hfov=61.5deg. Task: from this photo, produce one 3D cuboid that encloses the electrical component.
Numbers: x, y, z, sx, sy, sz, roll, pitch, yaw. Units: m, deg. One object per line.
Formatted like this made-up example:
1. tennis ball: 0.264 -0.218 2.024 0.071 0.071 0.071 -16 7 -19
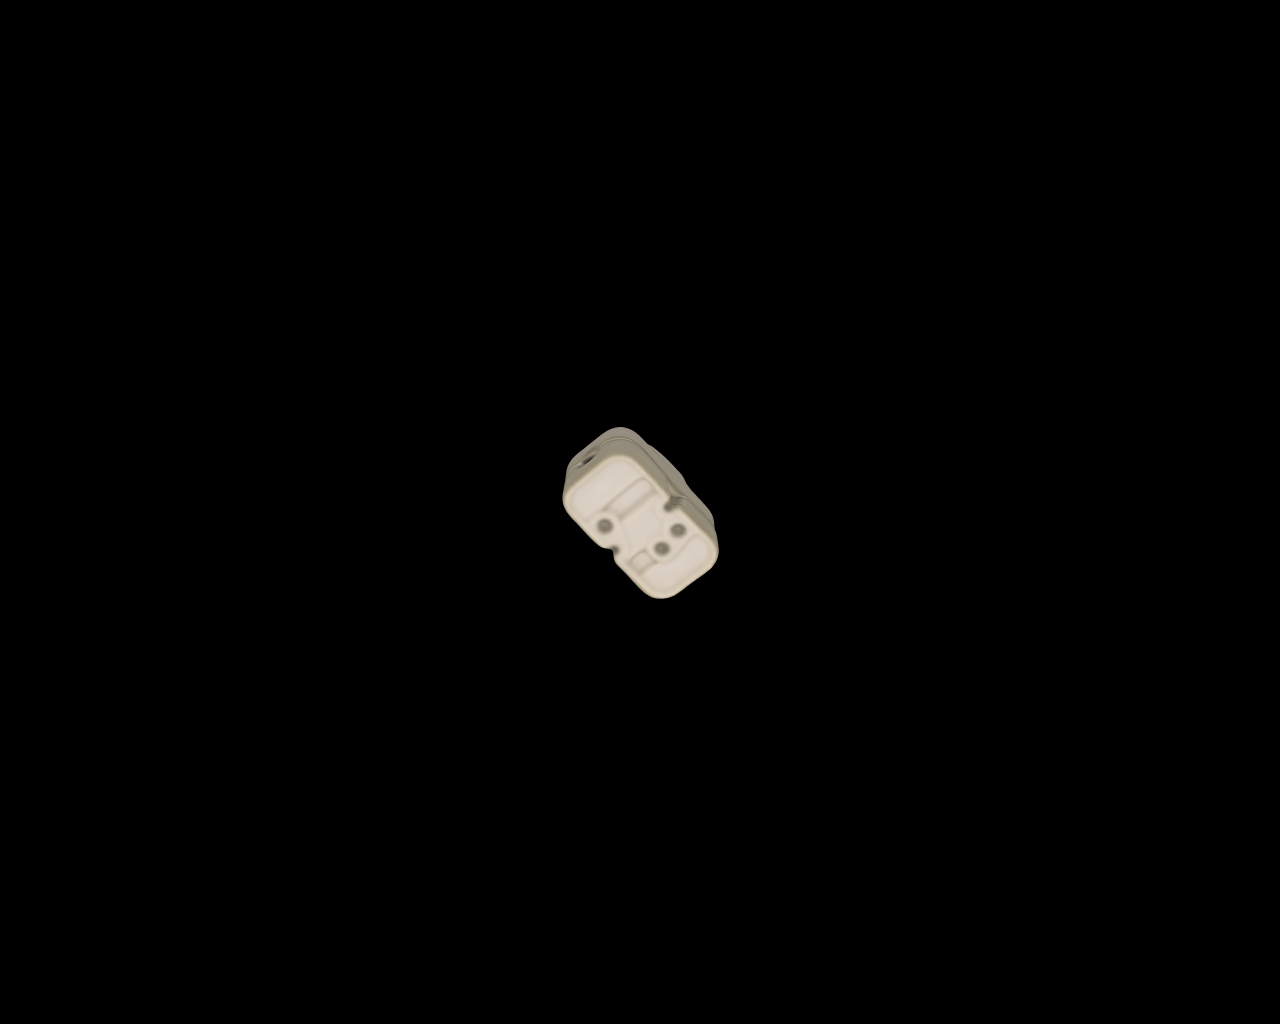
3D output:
1. electrical component: 0.001 -0.003 0.650 0.053 0.095 0.059 -38 20 16
